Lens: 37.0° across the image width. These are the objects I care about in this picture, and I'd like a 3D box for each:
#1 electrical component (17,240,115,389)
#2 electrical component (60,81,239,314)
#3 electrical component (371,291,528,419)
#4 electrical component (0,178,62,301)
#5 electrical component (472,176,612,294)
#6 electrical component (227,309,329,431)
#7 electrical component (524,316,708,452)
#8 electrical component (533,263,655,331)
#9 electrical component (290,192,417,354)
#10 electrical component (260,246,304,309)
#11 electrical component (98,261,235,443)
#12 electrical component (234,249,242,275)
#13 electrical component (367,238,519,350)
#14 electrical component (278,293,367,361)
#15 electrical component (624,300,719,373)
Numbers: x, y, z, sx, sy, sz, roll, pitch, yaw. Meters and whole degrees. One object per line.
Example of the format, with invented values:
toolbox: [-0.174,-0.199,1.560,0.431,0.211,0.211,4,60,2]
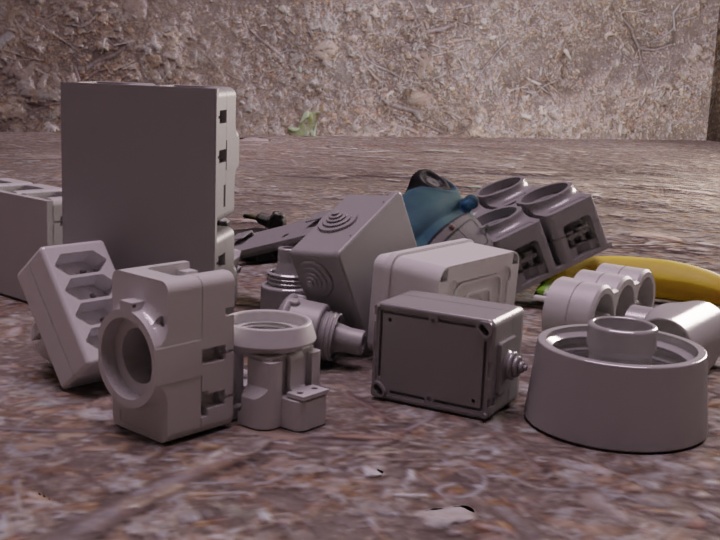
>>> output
electrical component: [-0.187,0.036,0.694,0.047,0.083,0.076,-10,-22,-47]
electrical component: [-0.143,-0.033,0.740,0.105,0.186,0.060,4,11,8]
electrical component: [0.062,0.051,0.673,0.096,0.061,0.061,8,12,28]
electrical component: [-0.286,-0.027,0.931,0.150,0.089,0.062,12,14,40]
electrical component: [0.140,-0.039,1.030,0.105,0.060,0.186,-25,15,-13]
electrical component: [-0.055,0.056,0.634,0.078,0.057,0.058,11,14,38]
electrical component: [0.154,0.061,0.642,0.108,0.060,0.108,2,11,0]
electrical component: [0.175,0.025,0.853,0.074,0.052,0.138,10,13,34]
electrical component: [0.000,0.000,0.794,0.048,0.099,0.099,5,36,36]
electrical component: [-0.057,0.013,0.844,0.043,0.062,0.043,2,11,0]
electrical component: [-0.108,0.044,0.599,0.050,0.089,0.056,12,14,40]
electrical component: [-0.122,0.013,0.821,0.042,0.063,0.081,15,11,4]
electrical component: [0.061,0.023,0.779,0.057,0.078,0.113,14,15,35]
electrical component: [-0.027,0.044,0.741,0.062,0.048,0.048,11,13,11]
electrical component: [0.213,0.047,0.773,0.079,0.044,0.077,10,13,35]
